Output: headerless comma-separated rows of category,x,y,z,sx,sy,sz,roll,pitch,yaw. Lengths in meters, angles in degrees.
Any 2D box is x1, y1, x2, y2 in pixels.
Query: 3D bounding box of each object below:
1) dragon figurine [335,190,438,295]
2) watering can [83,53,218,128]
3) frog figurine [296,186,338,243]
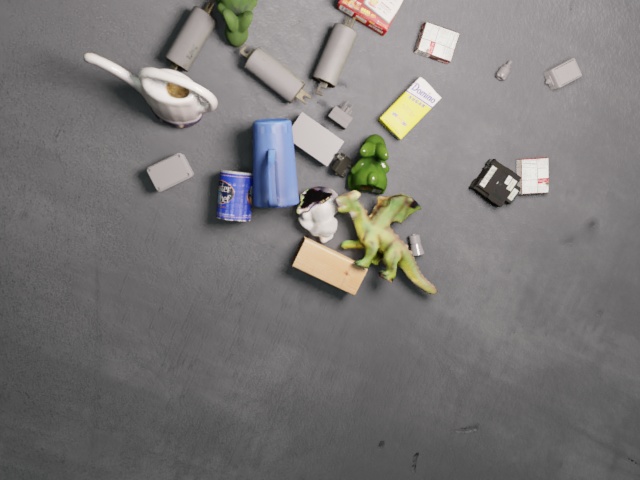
dragon figurine,0.215,-0.017,1.518,0.409,0.123,0.241,24,101,-10
watering can,-0.444,-0.408,1.402,0.347,0.222,0.105,17,75,-3
frog figurine,0.005,-0.077,1.536,0.138,0.125,0.156,-38,134,-7
